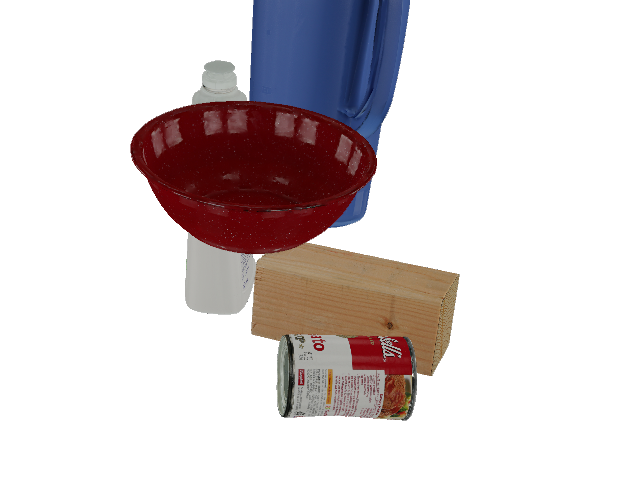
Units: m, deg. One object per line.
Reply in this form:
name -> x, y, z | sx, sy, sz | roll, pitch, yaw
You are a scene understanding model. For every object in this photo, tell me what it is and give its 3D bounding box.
bleach bottle -> -0.096, -0.055, 1.030 | 0.068, 0.251, 0.102 | 5, 33, 2
soup can -> 0.019, 0.110, 0.856 | 0.102, 0.068, 0.068 | 2, 0, -10
bowl -> -0.045, -0.037, 0.710 | 0.162, 0.055, 0.162 | 4, 30, -2
wood block -> 0.037, 0.071, 1.170 | 0.206, 0.091, 0.090 | 12, 22, 16
pitcher -> 0.005, -0.136, 0.907 | 0.145, 0.243, 0.149 | 9, 15, 11
